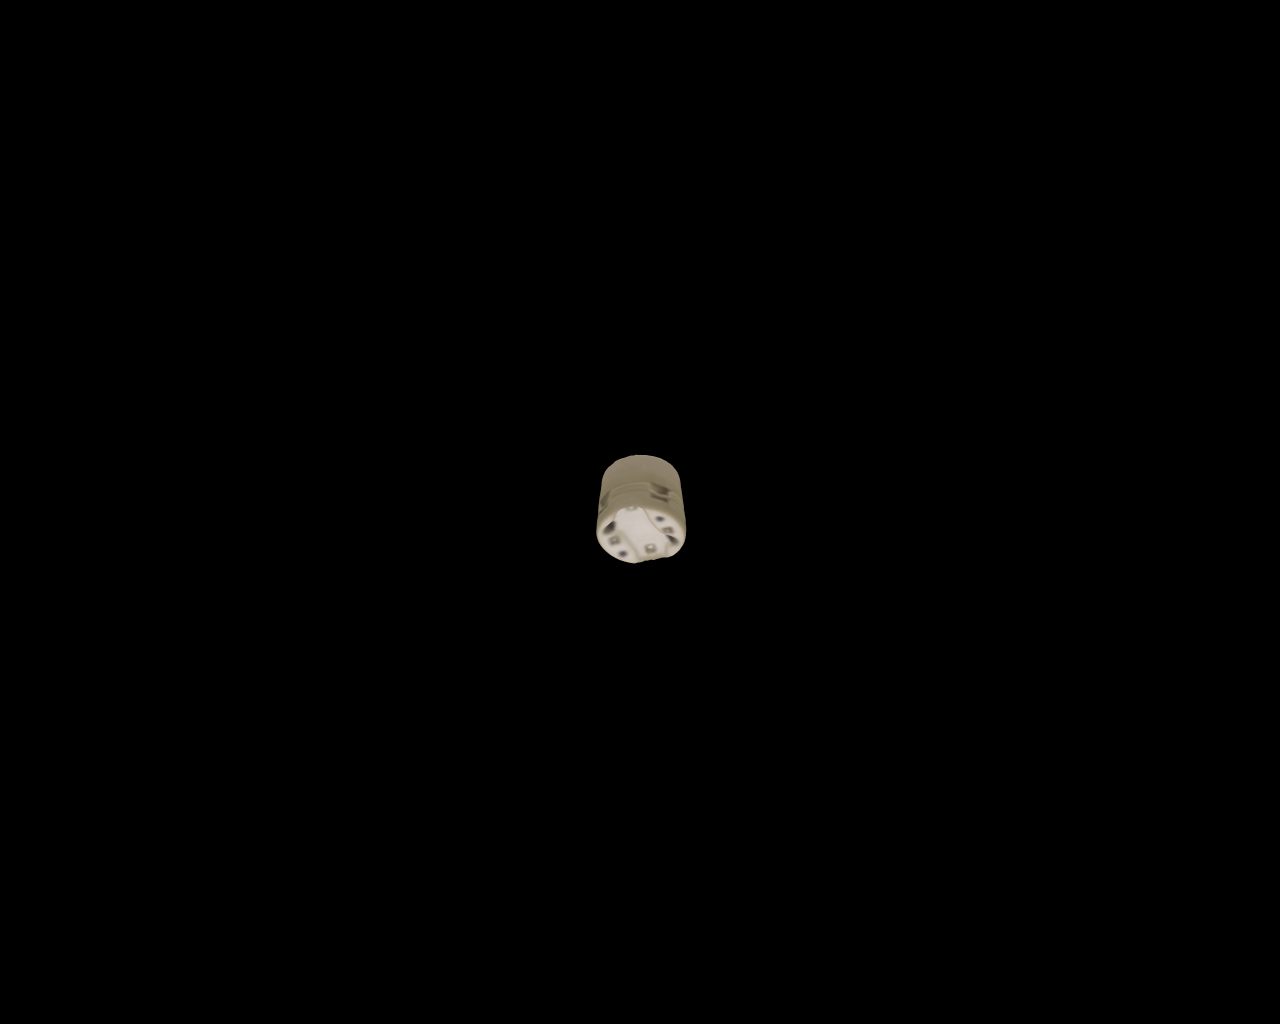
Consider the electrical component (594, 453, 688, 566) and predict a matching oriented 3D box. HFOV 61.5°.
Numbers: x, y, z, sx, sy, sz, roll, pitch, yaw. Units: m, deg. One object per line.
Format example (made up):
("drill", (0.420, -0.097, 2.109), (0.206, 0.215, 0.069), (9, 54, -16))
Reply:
("electrical component", (0.001, -0.003, 0.650), (0.055, 0.047, 0.055), (0, -41, 0))
